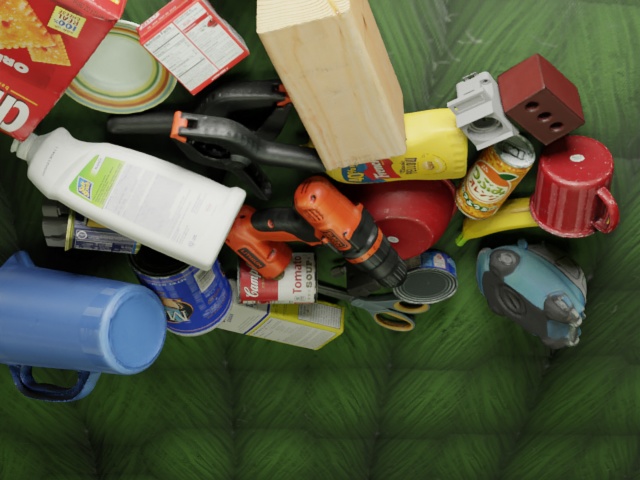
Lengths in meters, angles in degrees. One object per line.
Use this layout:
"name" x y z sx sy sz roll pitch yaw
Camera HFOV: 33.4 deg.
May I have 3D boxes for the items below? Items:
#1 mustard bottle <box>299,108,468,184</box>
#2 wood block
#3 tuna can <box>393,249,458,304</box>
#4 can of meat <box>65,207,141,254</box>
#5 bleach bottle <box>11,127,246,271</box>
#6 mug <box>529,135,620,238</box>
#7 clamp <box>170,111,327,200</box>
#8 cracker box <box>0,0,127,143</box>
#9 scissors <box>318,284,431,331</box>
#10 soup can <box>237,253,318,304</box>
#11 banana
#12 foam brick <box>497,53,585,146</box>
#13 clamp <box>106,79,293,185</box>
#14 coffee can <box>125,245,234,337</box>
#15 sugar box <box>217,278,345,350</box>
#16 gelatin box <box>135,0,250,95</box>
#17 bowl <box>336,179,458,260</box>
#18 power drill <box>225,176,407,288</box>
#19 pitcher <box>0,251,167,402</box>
"mustard bottle" 0.064 -0.100 1.173 0.191 0.058 0.096 -3 152 5
"wood block" 0.016 -0.171 1.043 0.090 0.091 0.206 -11 143 14
"tuna can" 0.138 0.049 1.406 0.086 0.033 0.086 0 145 0
"can of meat" -0.246 -0.036 1.225 0.083 0.102 0.057 6 151 -13
"bleach bottle" -0.214 -0.061 1.169 0.251 0.102 0.068 26 171 -3
"mug" 0.291 -0.055 1.196 0.093 0.117 0.081 -26 142 -15
"clamp" -0.087 -0.089 1.140 0.171 0.039 0.120 20 147 -24
"cracker box" -0.298 -0.204 0.994 0.164 0.072 0.214 30 135 -23
"scissors" 0.070 0.077 1.462 0.096 0.016 0.201 -31 135 34
"soup can" -0.055 0.049 1.375 0.102 0.068 0.068 0 145 -3
"banana" 0.259 -0.029 1.299 0.198 0.037 0.069 -7 162 11
"foam brick" 0.231 -0.147 1.114 0.078 0.051 0.053 30 135 -35
"clamp" -0.104 -0.117 1.165 0.210 0.036 0.164 -17 143 28
"coffee can" -0.174 0.042 1.335 0.103 0.103 0.140 -6 144 8
"sugar box" -0.064 0.103 1.466 0.176 0.048 0.093 18 151 -20
"gelatin box" -0.124 -0.195 1.044 0.073 0.030 0.089 -35 135 12
"bowl" 0.089 -0.022 1.287 0.162 0.055 0.162 0 145 0
"power drill" -0.008 0.002 1.261 0.188 0.057 0.184 -10 135 42
"pitcher" -0.309 0.112 1.325 0.243 0.144 0.149 3 139 38
